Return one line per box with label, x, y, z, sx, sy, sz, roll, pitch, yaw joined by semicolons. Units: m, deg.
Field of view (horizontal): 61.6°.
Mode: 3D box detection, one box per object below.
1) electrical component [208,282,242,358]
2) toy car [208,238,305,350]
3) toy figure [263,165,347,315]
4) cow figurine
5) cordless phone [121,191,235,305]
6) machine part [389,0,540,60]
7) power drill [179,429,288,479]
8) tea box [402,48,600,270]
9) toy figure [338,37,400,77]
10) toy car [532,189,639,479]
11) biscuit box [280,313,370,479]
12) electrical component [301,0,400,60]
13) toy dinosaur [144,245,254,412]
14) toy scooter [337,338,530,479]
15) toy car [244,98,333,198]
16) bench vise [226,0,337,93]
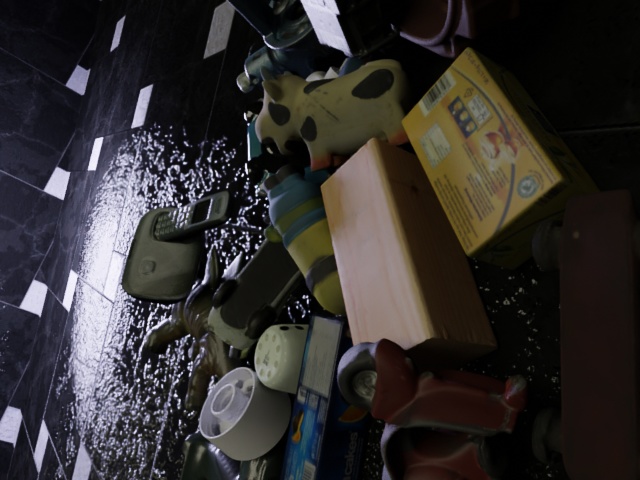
electrical component;-0.116;0.105;0.699;0.063;0.021;0.094;6;84;25
toy car;-0.057;0.041;0.661;0.074;0.056;0.201;35;79;16
toy figure;-0.004;0.000;0.590;0.082;0.089;0.180;-42;76;37
cow figurine;0.009;-0.144;0.595;0.195;0.085;0.127;-10;95;32
cordless phone;-0.186;0.011;0.753;0.184;0.088;0.146;-18;53;38
machine part;0.098;-0.279;0.486;0.087;0.200;0.202;-32;42;-3
power drill;-0.115;0.338;0.675;0.207;0.086;0.232;2;79;59
tea box;0.148;-0.072;0.462;0.098;0.068;0.170;-46;45;36
toy figure;0.060;-0.222;0.649;0.064;0.057;0.154;28;98;53
toy car;0.194;0.068;0.362;0.089;0.053;0.202;-8;76;51
biscuit box;0.012;0.184;0.567;0.059;0.063;0.202;4;82;54
electrical component;0.017;-0.265;0.555;0.058;0.134;0.115;-34;38;-6
toy dinosaur;-0.176;0.104;0.830;0.472;0.105;0.198;38;102;43
toy scooter;0.101;0.152;0.408;0.135;0.075;0.183;-14;107;28
toy car;-0.044;-0.110;0.711;0.102;0.109;0.162;85;171;-62
bench vise;-0.063;-0.290;0.704;0.224;0.240;0.129;-13;64;35
